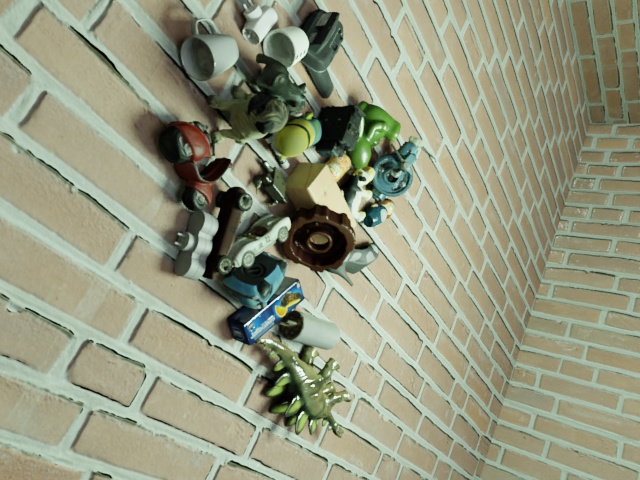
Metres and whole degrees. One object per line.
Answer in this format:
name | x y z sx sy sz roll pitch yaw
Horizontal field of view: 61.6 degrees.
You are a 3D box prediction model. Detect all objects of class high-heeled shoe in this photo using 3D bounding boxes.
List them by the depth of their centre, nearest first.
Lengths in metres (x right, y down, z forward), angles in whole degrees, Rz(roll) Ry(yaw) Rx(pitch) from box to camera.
high-heeled shoe | 0.079 0.030 1.507 0.145 0.086 0.249 51 34 -8

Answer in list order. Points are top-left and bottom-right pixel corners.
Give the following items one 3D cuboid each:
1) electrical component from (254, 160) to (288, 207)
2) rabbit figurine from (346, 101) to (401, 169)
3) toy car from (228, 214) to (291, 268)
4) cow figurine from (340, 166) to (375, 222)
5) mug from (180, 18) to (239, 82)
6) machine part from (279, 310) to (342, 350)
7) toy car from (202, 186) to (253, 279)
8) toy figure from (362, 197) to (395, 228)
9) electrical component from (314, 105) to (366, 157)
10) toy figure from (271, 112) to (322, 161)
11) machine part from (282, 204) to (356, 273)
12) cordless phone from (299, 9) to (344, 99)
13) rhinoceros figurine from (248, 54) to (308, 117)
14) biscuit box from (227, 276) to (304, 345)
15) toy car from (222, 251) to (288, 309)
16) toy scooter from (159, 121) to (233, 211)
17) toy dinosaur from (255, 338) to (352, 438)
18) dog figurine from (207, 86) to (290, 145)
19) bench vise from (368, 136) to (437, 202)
electrical component | -0.113 -0.124 1.241 0.102 0.045 0.078 47 33 -48
rabbit figurine | 0.121 -0.276 1.434 0.159 0.121 0.170 45 60 -39
toy car | -0.146 0.002 1.197 0.202 0.074 0.056 -37 127 -41
cow figurine | 0.091 -0.138 1.472 0.098 0.068 0.167 31 72 -43
mug | -0.212 -0.374 1.047 0.107 0.081 0.109 -44 123 -52
machine part | -0.023 0.235 1.392 0.243 0.079 0.079 28 75 -51
toy car | -0.197 -0.015 1.118 0.053 0.089 0.202 25 76 -47
toy figure | 0.182 -0.084 1.601 0.154 0.058 0.064 -34 151 -44
electrical component | 0.040 -0.269 1.342 0.058 0.115 0.134 37 66 -45
toy figure | -0.046 -0.247 1.248 0.180 0.089 0.082 -39 109 -54
machine part | -0.003 -0.004 1.299 0.056 0.179 0.179 -86 158 -54
cordless phone | 0.016 -0.452 1.322 0.146 0.089 0.184 -65 150 -22
rhinoceros figurine | -0.083 -0.334 1.172 0.190 0.112 0.073 33 73 -74
biscuit box | -0.124 0.162 1.266 0.203 0.059 0.062 -38 125 -40
toy car | -0.145 0.098 1.208 0.162 0.109 0.102 -46 154 -50
toy scooter | -0.233 -0.159 1.058 0.135 0.075 0.183 -42 130 -38
toy dinosaur | -0.041 0.376 1.380 0.198 0.105 0.470 -46 125 -31
dog figurine | -0.112 -0.252 1.097 0.172 0.191 0.121 -36 124 -43
bench vise | 0.231 -0.209 1.523 0.223 0.240 0.129 -43 92 -4
